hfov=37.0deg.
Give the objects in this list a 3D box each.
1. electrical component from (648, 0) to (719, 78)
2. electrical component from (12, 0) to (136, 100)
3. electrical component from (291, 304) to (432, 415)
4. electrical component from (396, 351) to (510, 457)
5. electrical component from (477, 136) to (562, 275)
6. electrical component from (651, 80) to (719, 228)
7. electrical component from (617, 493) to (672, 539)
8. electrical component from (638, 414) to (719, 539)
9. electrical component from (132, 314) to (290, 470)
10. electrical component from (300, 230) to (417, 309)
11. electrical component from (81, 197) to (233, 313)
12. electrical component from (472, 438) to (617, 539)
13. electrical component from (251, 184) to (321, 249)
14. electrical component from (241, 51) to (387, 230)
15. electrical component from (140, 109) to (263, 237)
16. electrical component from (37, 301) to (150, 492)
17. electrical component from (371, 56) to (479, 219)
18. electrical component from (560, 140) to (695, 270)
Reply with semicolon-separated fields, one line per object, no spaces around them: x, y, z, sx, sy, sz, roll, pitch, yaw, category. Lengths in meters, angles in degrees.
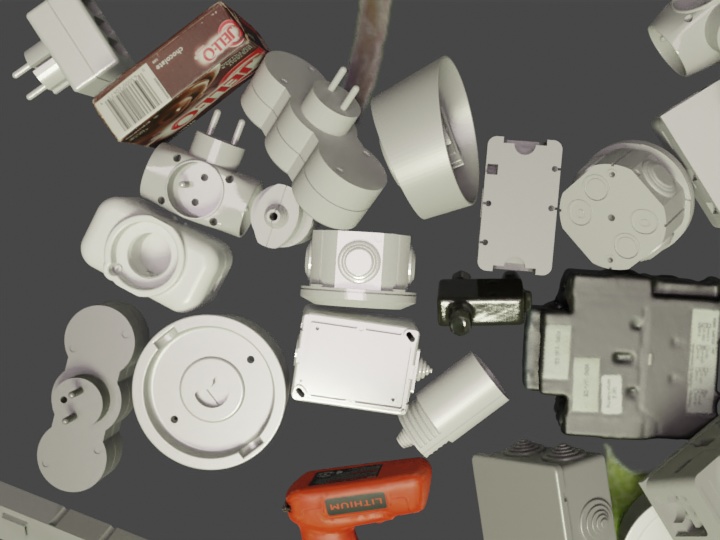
0.243;-0.163;0.710;0.077;0.079;0.044;-36;120;7;electrical component
-0.213;-0.152;0.771;0.077;0.047;0.065;-33;89;7;electrical component
0.003;0.062;0.759;0.096;0.061;0.061;9;96;-3;electrical component
0.060;0.098;0.761;0.081;0.043;0.043;-38;89;7;electrical component
0.109;-0.044;0.741;0.050;0.056;0.089;5;94;5;electrical component
0.291;-0.050;0.720;0.105;0.060;0.186;-32;90;7;electrical component
0.229;0.197;0.741;0.108;0.060;0.108;0;93;5;electrical component
0.284;0.128;0.686;0.186;0.060;0.105;-31;90;-26;electrical component
-0.101;0.082;0.767;0.108;0.060;0.108;0;94;6;electrical component
0.000;0.000;0.743;0.080;0.080;0.051;4;89;6;electrical component
-0.145;-0.012;0.767;0.095;0.059;0.053;28;96;3;electrical component
0.127;0.167;0.733;0.048;0.100;0.099;-9;92;-32;electrical component
-0.053;-0.038;0.745;0.043;0.081;0.043;0;94;6;electrical component
-0.024;-0.101;0.718;0.073;0.052;0.138;-53;53;33;electrical component
-0.106;-0.074;0.766;0.077;0.044;0.079;22;96;4;electrical component
-0.196;0.092;0.771;0.052;0.074;0.138;15;95;5;electrical component
0.049;-0.086;0.725;0.064;0.099;0.099;-23;91;13;electrical component
0.178;-0.043;0.722;0.080;0.051;0.080;16;120;30;electrical component
